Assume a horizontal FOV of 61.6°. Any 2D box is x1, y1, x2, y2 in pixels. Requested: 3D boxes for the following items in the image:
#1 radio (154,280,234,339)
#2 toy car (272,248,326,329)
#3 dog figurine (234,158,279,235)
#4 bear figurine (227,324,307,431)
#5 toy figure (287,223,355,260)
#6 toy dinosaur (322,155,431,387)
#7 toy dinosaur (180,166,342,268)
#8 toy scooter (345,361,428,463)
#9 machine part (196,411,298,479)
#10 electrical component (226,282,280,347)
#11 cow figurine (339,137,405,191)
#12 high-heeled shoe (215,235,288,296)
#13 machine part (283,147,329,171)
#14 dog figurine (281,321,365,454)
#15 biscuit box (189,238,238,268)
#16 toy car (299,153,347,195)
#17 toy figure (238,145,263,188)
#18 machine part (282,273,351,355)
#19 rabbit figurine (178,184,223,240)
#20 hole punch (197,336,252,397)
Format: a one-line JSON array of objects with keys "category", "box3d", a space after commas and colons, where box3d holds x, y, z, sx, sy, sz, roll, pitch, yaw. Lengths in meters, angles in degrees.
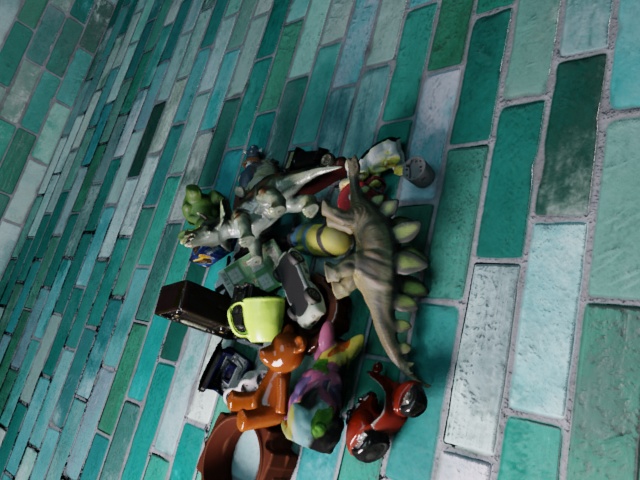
[{"category": "radio", "box3d": [-0.264, 0.171, 1.267, 0.131, 0.229, 0.073, -14, 56, 42]}, {"category": "toy car", "box3d": [-0.046, 0.100, 1.151, 0.073, 0.056, 0.202, -50, 42, 22]}, {"category": "dog figurine", "box3d": [-0.151, -0.112, 1.430, 0.191, 0.121, 0.172, -72, -3, -60]}, {"category": "bear figurine", "box3d": [-0.101, 0.271, 1.084, 0.120, 0.132, 0.195, 33, 115, 62]}, {"category": "toy figure", "box3d": [-0.004, 0.000, 1.219, 0.180, 0.089, 0.082, 9, 83, 42]}, {"category": "toy dinosaur", "box3d": [0.110, 0.050, 1.041, 0.199, 0.105, 0.471, -10, 74, 12]}, {"category": "toy dinosaur", "box3d": [-0.130, -0.082, 1.253, 0.405, 0.131, 0.192, -37, 51, 9]}, {"category": "toy scooter", "box3d": [0.104, 0.300, 0.974, 0.184, 0.075, 0.135, -50, 38, 13]}, {"category": "machine part", "box3d": [-0.158, 0.463, 1.120, 0.202, 0.087, 0.201, 17, 81, 47]}, {"category": "electrical component", "box3d": [-0.153, 0.177, 1.244, 0.058, 0.114, 0.134, -16, 59, 42]}, {"category": "cow figurine", "box3d": [0.113, -0.171, 1.217, 0.167, 0.068, 0.098, -24, 48, 28]}, {"category": "high-heeled shoe", "box3d": [-0.175, 0.080, 1.343, 0.249, 0.086, 0.145, -22, 58, 39]}, {"category": "machine part", "box3d": [-0.041, -0.211, 1.402, 0.139, 0.039, 0.084, -5, 57, 43]}, {"category": "dog figurine", "box3d": [0.012, 0.269, 1.018, 0.191, 0.108, 0.219, 107, -176, -83]}, {"category": "biscuit box", "box3d": [-0.286, 0.018, 1.440, 0.203, 0.063, 0.059, -28, 43, 55]}, {"category": "toy car", "box3d": [-0.013, -0.144, 1.303, 0.202, 0.089, 0.053, -28, 53, 31]}, {"category": "toy figure", "box3d": [-0.195, -0.199, 1.520, 0.057, 0.064, 0.154, 118, 162, -60]}, {"category": "machine part", "box3d": [-0.014, 0.162, 1.168, 0.179, 0.056, 0.179, -21, 56, 35]}, {"category": "rabbit figurine", "box3d": [-0.342, -0.056, 1.533, 0.159, 0.121, 0.170, -53, 41, 17]}, {"category": "hole punch", "box3d": [-0.227, 0.312, 1.275, 0.142, 0.092, 0.116, -68, 14, -4]}]
